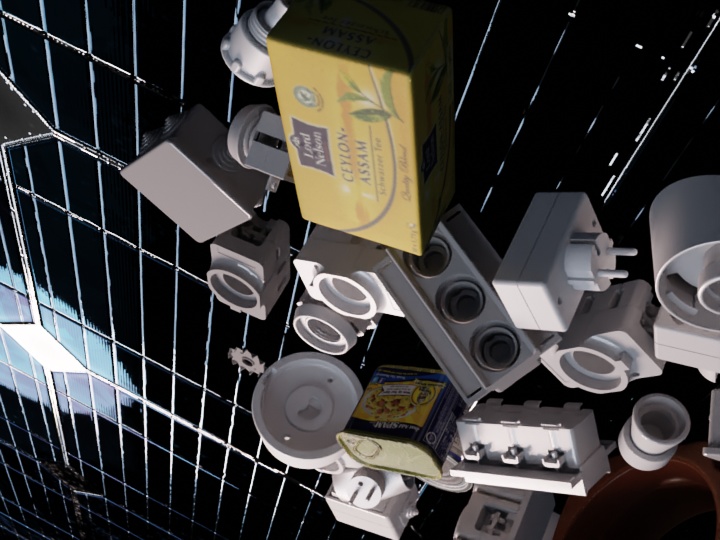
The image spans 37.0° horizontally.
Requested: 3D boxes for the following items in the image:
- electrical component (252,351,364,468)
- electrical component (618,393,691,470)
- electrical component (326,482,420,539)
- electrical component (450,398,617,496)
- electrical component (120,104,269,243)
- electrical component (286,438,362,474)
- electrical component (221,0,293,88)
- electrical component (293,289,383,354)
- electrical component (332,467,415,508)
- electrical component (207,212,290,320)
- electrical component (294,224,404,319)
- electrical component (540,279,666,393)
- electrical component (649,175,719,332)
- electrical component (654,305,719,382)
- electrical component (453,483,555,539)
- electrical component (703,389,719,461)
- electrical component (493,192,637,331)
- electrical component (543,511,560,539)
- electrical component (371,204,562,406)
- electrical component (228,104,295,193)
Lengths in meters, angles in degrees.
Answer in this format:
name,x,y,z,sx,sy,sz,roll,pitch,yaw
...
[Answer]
name,x,y,z,sx,sy,sz,roll,pitch,yaw
electrical component,-0.050,0.140,1.044,0.108,0.108,0.060,25,155,9
electrical component,0.231,0.129,0.849,0.045,0.045,0.055,23,148,12
electrical component,0.019,0.248,1.180,0.096,0.061,0.061,12,144,28
electrical component,0.146,0.150,0.926,0.121,0.079,0.063,-3,107,42
electrical component,-0.127,-0.076,0.848,0.100,0.048,0.100,43,147,-20
electrical component,-0.030,0.171,1.113,0.095,0.059,0.053,-5,134,44
electrical component,-0.057,-0.151,0.690,0.048,0.048,0.062,35,136,-9
electrical component,-0.021,0.034,0.910,0.058,0.057,0.078,-9,132,46
electrical component,0.009,0.220,1.114,0.077,0.079,0.043,-14,103,21
electrical component,-0.095,-0.003,0.920,0.050,0.055,0.089,23,148,12
electrical component,0.000,0.000,0.846,0.089,0.055,0.050,10,144,30
electrical component,0.174,0.051,0.773,0.050,0.055,0.089,44,146,-21
electrical component,0.227,-0.008,0.660,0.099,0.064,0.099,9,143,7
electrical component,0.246,0.051,0.723,0.083,0.047,0.075,13,145,26
electrical component,0.127,0.255,1.015,0.062,0.150,0.089,11,144,27
electrical component,0.297,0.112,0.738,0.100,0.048,0.100,-5,161,44
electrical component,0.140,-0.006,0.694,0.076,0.083,0.047,3,140,37
electrical component,0.181,0.281,1.115,0.099,0.064,0.099,10,147,6
electrical component,0.076,0.026,0.766,0.121,0.079,0.063,55,-175,19
electrical component,-0.060,-0.090,0.769,0.055,0.066,0.048,23,-175,26
